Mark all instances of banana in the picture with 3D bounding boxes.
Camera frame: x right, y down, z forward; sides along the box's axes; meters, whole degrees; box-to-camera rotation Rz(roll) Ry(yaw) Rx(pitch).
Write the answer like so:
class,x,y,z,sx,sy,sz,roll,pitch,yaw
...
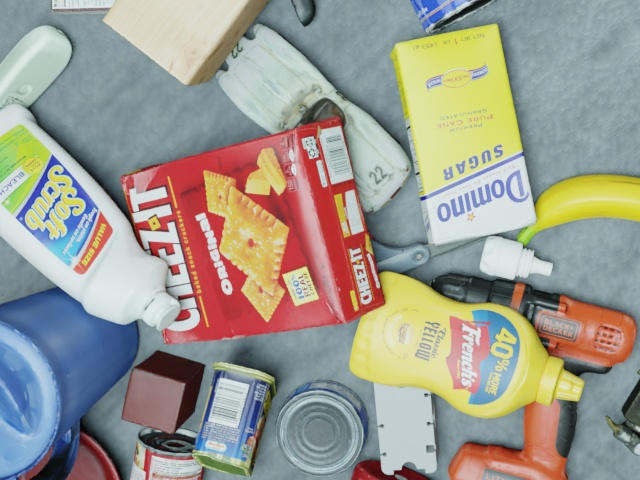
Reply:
class,x,y,z,sx,sy,sz,roll,pitch,yaw
banana,0.273,-0.023,0.928,0.198,0.037,0.069,5,128,12

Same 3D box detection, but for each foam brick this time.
class,x,y,z,sx,sy,sz,roll,pitch,yaw
foam brick,-0.145,0.141,0.994,0.053,0.078,0.051,16,98,7

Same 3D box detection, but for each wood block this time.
class,x,y,z,sx,sy,sz,roll,pitch,yaw
wood block,-0.076,-0.239,0.890,0.091,0.090,0.206,38,103,-1

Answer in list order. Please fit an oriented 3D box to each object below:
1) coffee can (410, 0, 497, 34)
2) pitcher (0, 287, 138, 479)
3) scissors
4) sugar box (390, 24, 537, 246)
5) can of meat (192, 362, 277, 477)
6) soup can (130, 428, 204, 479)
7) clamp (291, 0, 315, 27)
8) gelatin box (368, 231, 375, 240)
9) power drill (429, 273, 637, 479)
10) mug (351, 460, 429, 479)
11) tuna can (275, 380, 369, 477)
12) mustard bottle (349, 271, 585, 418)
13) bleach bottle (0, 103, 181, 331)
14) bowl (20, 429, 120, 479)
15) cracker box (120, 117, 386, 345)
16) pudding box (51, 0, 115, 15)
class,x,y,z,sx,sy,sz,roll,pitch,yaw
coffee can,0.102,-0.258,0.889,0.103,0.102,0.140,-27,93,11
pitcher,-0.242,0.118,0.922,0.145,0.242,0.149,34,101,3
scissors,0.071,0.002,0.950,0.202,0.016,0.096,-32,112,5
sugar box,0.124,-0.089,0.922,0.093,0.048,0.176,-12,88,-1
can of meat,-0.077,0.164,0.959,0.057,0.102,0.084,14,72,4
soup can,-0.147,0.237,1.011,0.068,0.068,0.102,11,99,7
clamp,-0.064,-0.275,0.947,0.120,0.039,0.171,0,95,4
gelatin box,-0.007,0.001,0.977,0.089,0.030,0.073,-41,91,11
power drill,0.171,0.131,0.951,0.184,0.057,0.188,14,100,13
mug,0.054,0.252,0.960,0.093,0.117,0.081,19,95,29
tuna can,0.002,0.176,0.997,0.086,0.033,0.086,1,98,9
mustard bottle,0.127,0.097,0.901,0.192,0.058,0.096,17,85,17
bleach bottle,-0.215,-0.013,0.945,0.251,0.068,0.102,38,69,19
bowl,-0.259,0.243,1.037,0.162,0.055,0.162,1,97,9
cracker box,-0.063,-0.002,0.922,0.214,0.071,0.164,-11,96,38
pudding box,-0.189,-0.252,0.970,0.113,0.039,0.090,1,99,11
